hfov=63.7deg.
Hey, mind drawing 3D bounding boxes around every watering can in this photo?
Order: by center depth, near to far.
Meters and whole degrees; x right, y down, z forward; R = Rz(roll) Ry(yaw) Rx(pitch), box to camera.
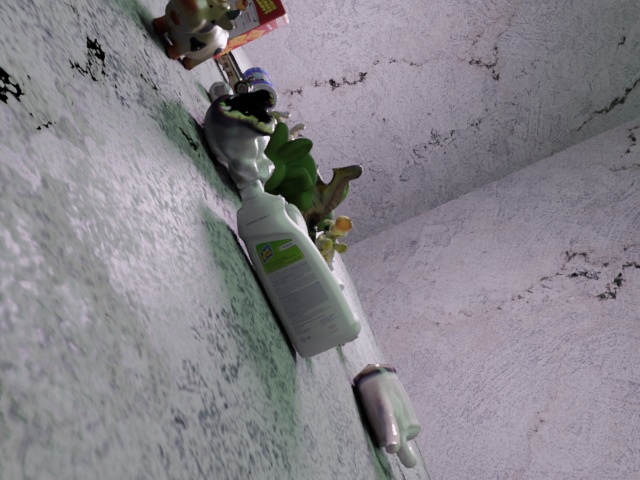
[{"bbox_3d":[0.147,0.369,1.104,0.341,0.104,0.229,60,6,-60],"label":"watering can"}]

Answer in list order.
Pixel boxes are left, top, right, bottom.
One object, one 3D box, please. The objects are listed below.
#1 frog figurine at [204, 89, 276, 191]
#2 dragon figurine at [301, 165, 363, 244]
[{"bbox_3d":[-0.128,-0.144,0.810,0.140,0.123,0.156,58,-38,36],"label":"frog figurine"},{"bbox_3d":[0.004,-0.062,1.223,0.412,0.122,0.242,-155,-106,-75],"label":"dragon figurine"}]
